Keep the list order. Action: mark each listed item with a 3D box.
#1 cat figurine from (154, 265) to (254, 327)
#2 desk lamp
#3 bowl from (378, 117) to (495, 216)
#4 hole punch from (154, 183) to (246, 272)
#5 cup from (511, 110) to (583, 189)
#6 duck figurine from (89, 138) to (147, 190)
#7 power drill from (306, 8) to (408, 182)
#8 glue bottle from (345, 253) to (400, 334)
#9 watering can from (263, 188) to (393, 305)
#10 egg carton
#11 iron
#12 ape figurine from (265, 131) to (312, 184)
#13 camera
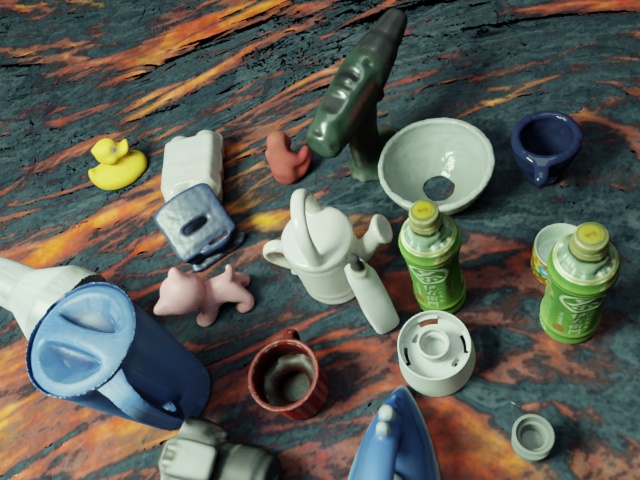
[{"bbox_3d":[-0.173,0.072,0.828,0.128,0.118,0.067,-24,57,3],"label":"cat figurine"},{"bbox_3d":[-0.380,0.098,0.819,0.202,0.214,0.118,15,66,24],"label":"desk lamp"},{"bbox_3d":[0.173,-0.095,0.847,0.167,0.075,0.167,-7,59,13],"label":"bowl"},{"bbox_3d":[-0.189,-0.021,0.903,0.109,0.091,0.101,-35,57,-5],"label":"hole punch"},{"bbox_3d":[0.312,-0.107,0.800,0.091,0.095,0.118,6,63,20],"label":"cup"},{"bbox_3d":[-0.377,-0.144,1.034,0.104,0.086,0.077,-28,57,0],"label":"duck figurine"},{"bbox_3d":[0.072,-0.194,0.855,0.075,0.209,0.230,26,71,28],"label":"power drill"},{"bbox_3d":[0.059,0.059,0.733,0.037,0.173,0.078,-33,57,-4],"label":"glue bottle"},{"bbox_3d":[0.007,0.001,0.770,0.173,0.194,0.100,-26,57,1],"label":"watering can"},{"bbox_3d":[-0.214,-0.118,0.980,0.107,0.069,0.150,-11,58,10],"label":"egg carton"},{"bbox_3d":[0.071,0.271,0.626,0.118,0.142,0.258,-1,61,17],"label":"iron"},{"bbox_3d":[-0.058,-0.141,0.933,0.077,0.092,0.076,20,68,26],"label":"ape figurine"},{"bbox_3d":[-0.126,0.296,0.695,0.136,0.101,0.143,5,62,19],"label":"camera"}]
